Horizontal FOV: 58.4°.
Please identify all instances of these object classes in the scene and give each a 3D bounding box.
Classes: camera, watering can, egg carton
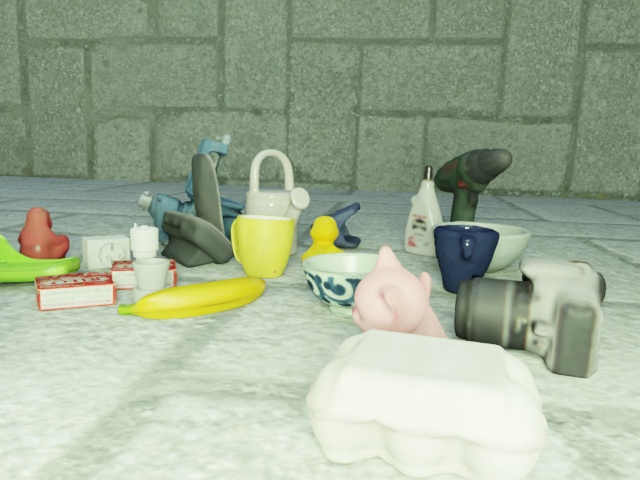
[{"bbox_3d":[0.212,0.064,0.588,0.136,0.101,0.143,5,10,18],"label":"camera"},{"bbox_3d":[-0.083,-0.071,1.064,0.172,0.194,0.101,7,11,29],"label":"watering can"},{"bbox_3d":[0.071,0.109,0.383,0.150,0.069,0.107,4,10,15],"label":"egg carton"}]

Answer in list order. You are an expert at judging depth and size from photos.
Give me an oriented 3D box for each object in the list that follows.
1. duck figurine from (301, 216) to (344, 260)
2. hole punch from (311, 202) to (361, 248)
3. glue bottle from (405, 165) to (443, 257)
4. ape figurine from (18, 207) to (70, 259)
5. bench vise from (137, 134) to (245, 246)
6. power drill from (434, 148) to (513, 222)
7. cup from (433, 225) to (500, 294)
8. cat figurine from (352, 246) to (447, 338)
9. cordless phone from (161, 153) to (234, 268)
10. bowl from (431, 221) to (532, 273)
[{"bbox_3d":[0.009,0.003,0.965,0.078,0.086,0.104,-1,10,-14],"label":"duck figurine"},{"bbox_3d":[0.033,-0.033,1.176,0.101,0.091,0.109,3,9,8],"label":"hole punch"},{"bbox_3d":[0.202,-0.057,1.101,0.077,0.173,0.037,11,13,43],"label":"glue bottle"},{"bbox_3d":[-0.449,-0.008,0.922,0.077,0.092,0.076,4,10,12],"label":"ape figurine"},{"bbox_3d":[-0.237,-0.096,1.107,0.208,0.220,0.121,-4,11,-32],"label":"bench vise"},{"bbox_3d":[0.281,-0.067,1.070,0.076,0.208,0.229,-1,10,-15],"label":"power drill"},{"bbox_3d":[0.204,0.031,0.806,0.091,0.095,0.118,3,9,10],"label":"cup"},{"bbox_3d":[0.072,0.063,0.515,0.067,0.118,0.128,8,11,33],"label":"cat figurine"},{"bbox_3d":[-0.210,-0.055,0.973,0.094,0.185,0.147,-7,13,-43],"label":"cordless phone"},{"bbox_3d":[0.273,0.015,0.984,0.167,0.075,0.167,2,9,0],"label":"bowl"}]
